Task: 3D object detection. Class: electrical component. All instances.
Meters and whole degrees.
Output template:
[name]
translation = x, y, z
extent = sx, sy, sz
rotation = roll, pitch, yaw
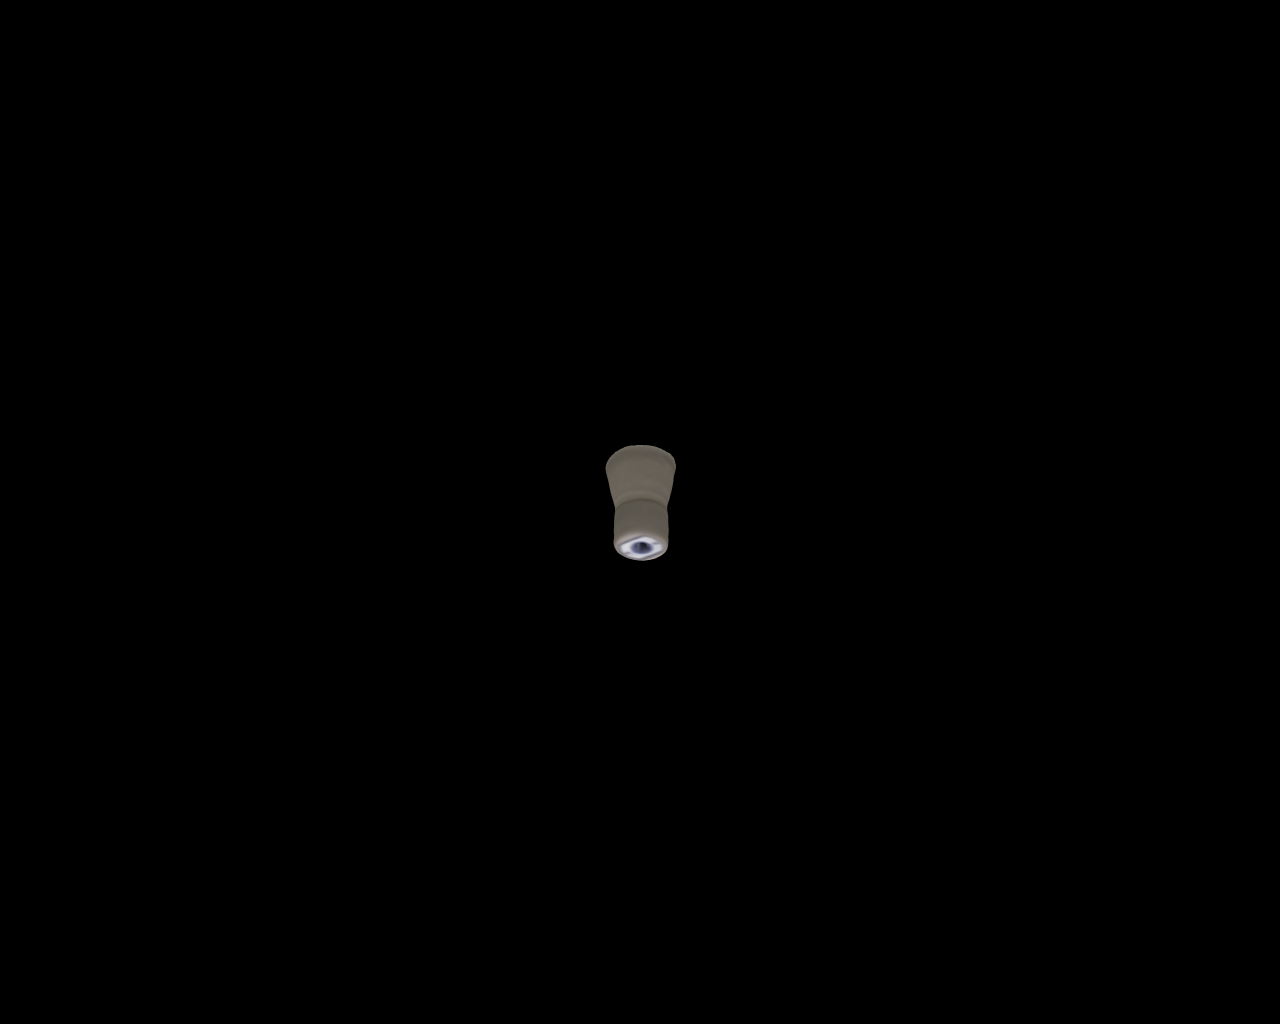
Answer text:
[electrical component]
translation = 0.001, -0.003, 0.650
extent = 0.044, 0.065, 0.044
rotation = 0, -34, 0
